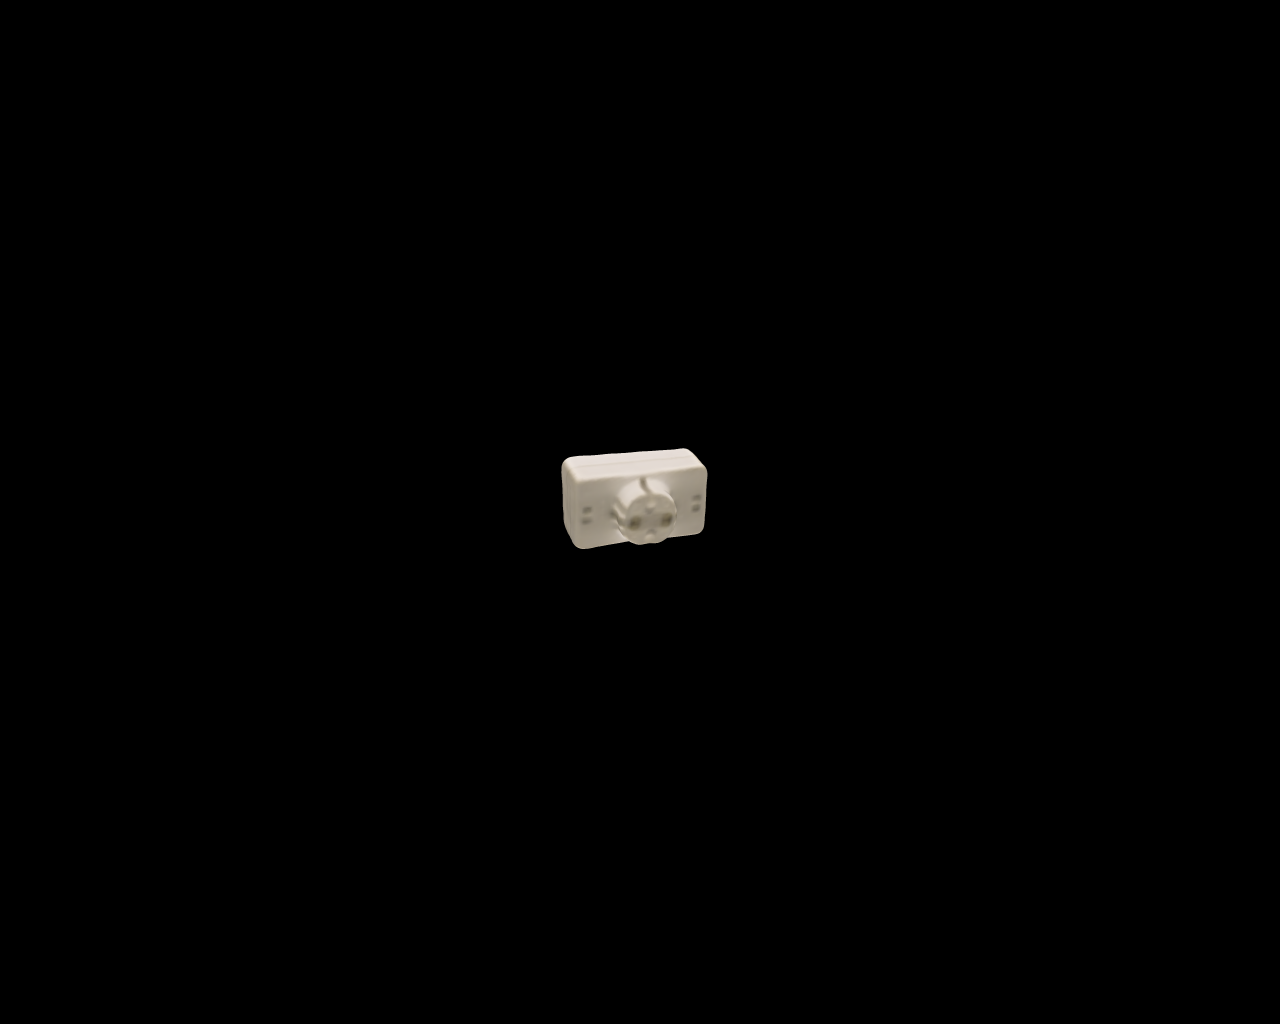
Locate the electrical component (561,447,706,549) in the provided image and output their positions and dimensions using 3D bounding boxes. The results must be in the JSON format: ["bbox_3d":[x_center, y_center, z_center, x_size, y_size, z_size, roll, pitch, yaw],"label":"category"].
[{"bbox_3d":[0.001,-0.003,0.650,0.083,0.047,0.076,-6,24,-14],"label":"electrical component"}]
